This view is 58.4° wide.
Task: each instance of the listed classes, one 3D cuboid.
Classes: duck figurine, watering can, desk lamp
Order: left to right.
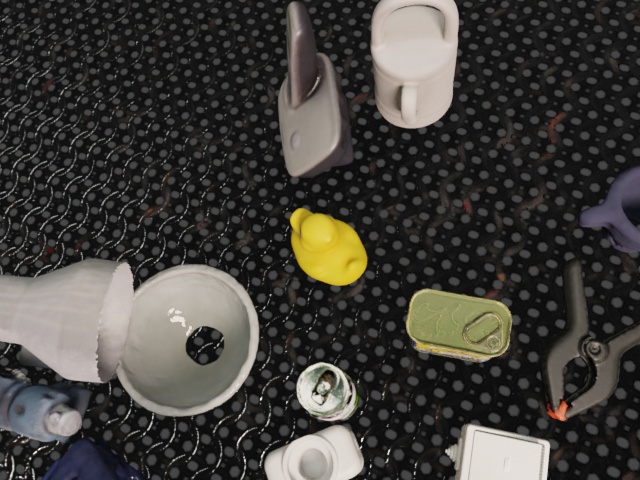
[{"bbox_3d":[-0.276,0.088,0.606,0.203,0.214,0.118,3,72,9],"label":"desk lamp"},{"bbox_3d":[0.006,0.002,0.662,0.104,0.086,0.077,40,81,19],"label":"duck figurine"},{"bbox_3d":[0.107,-0.228,0.667,0.101,0.194,0.173,-17,70,3],"label":"watering can"}]

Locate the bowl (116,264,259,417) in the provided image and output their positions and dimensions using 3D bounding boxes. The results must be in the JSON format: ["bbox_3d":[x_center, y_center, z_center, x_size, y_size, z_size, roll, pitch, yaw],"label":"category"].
[{"bbox_3d":[-0.142,0.116,0.651,0.167,0.075,0.167,-3,71,8],"label":"bowl"}]

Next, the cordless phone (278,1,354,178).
[{"bbox_3d":[-0.017,-0.170,0.671,0.094,0.185,0.147,-13,70,4],"label":"cordless phone"}]

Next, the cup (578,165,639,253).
[{"bbox_3d":[0.331,-0.020,0.617,0.117,0.095,0.091,-10,70,5],"label":"cup"}]

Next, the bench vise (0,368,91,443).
[{"bbox_3d":[-0.357,0.153,0.592,0.207,0.220,0.121,-7,70,6],"label":"bench vise"}]

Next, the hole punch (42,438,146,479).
[{"bbox_3d":[-0.257,0.276,0.604,0.101,0.091,0.109,32,79,17],"label":"hole punch"}]
